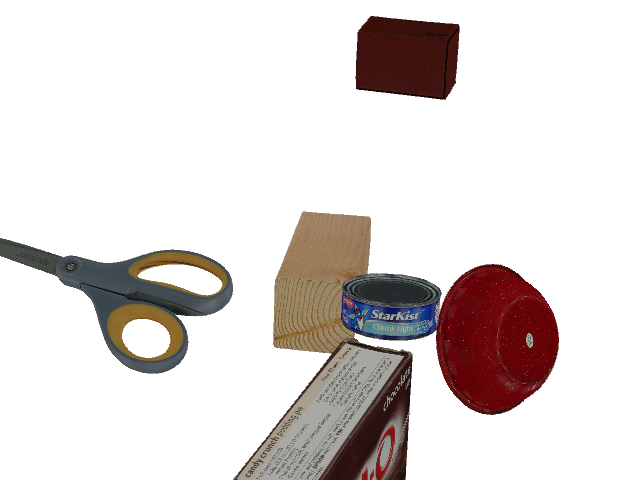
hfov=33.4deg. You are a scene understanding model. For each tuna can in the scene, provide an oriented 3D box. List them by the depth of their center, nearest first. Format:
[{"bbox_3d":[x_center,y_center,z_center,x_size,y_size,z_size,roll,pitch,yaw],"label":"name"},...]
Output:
[{"bbox_3d":[0.060,0.057,0.921,0.086,0.034,0.086,3,15,-1],"label":"tuna can"}]

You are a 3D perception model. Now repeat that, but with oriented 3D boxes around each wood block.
[{"bbox_3d":[0.006,0.045,1.267,0.091,0.090,0.206,5,23,5],"label":"wood block"}]

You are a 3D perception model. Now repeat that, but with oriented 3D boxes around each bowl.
[{"bbox_3d":[0.200,0.105,1.125,0.161,0.162,0.055,0,-3,-35],"label":"bowl"}]

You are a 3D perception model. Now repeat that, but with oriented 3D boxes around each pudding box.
[{"bbox_3d":[0.004,0.109,0.465,0.039,0.090,0.113,13,32,20],"label":"pudding box"}]

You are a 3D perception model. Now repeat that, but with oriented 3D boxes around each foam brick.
[{"bbox_3d":[0.072,-0.152,0.888,0.078,0.051,0.053,9,28,15],"label":"foam brick"}]

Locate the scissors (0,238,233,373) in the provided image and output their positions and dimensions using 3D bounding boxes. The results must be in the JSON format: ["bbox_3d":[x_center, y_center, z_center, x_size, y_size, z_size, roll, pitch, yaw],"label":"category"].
[{"bbox_3d":[-0.157,0.036,0.684,0.202,0.096,0.016,3,-37,9],"label":"scissors"}]
